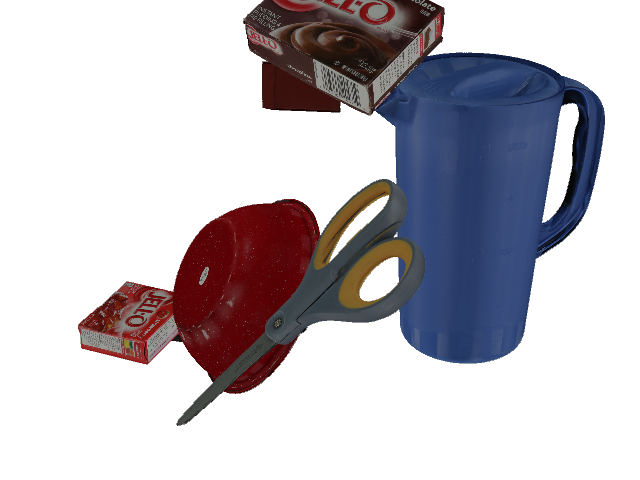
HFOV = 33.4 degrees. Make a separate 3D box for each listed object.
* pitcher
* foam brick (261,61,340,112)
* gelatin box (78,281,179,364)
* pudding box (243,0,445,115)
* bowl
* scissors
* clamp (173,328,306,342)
[{"bbox_3d":[0.134,-0.026,0.881,0.149,0.243,0.144,17,32,30],"label":"pitcher"},{"bbox_3d":[-0.021,-0.167,1.163,0.078,0.051,0.053,0,11,-17],"label":"foam brick"},{"bbox_3d":[-0.172,0.075,1.003,0.073,0.030,0.089,11,31,21],"label":"gelatin box"},{"bbox_3d":[0.017,-0.149,0.751,0.114,0.090,0.039,33,-24,21],"label":"pudding box"},{"bbox_3d":[-0.068,0.034,0.827,0.055,0.162,0.162,23,-12,-30],"label":"bowl"},{"bbox_3d":[-0.009,0.054,0.622,0.016,0.202,0.096,33,6,-37],"label":"scissors"},{"bbox_3d":[-0.142,0.103,1.254,0.210,0.036,0.164,14,25,23],"label":"clamp"}]
